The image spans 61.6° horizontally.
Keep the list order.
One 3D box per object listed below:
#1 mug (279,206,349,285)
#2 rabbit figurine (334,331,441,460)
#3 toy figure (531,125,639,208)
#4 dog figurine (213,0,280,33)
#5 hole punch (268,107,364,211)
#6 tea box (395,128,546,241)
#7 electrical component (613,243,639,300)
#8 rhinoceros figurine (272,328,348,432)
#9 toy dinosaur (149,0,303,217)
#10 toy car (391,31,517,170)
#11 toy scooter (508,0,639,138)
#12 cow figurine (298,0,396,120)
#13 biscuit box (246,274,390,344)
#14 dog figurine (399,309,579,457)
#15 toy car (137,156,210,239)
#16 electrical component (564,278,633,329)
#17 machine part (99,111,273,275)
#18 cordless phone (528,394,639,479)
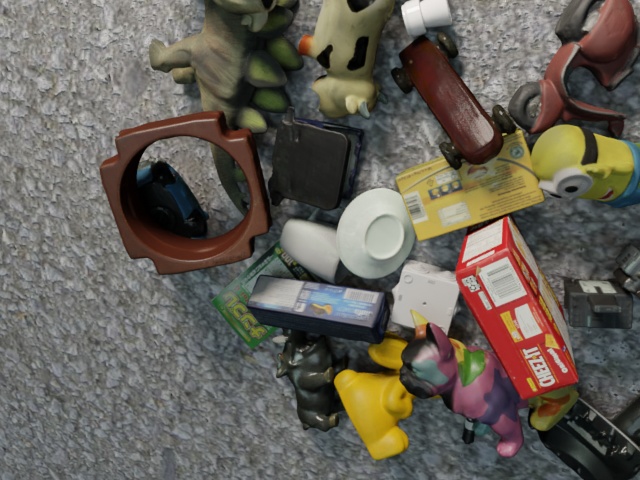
[{"bbox_3d":[-0.002,-0.002,0.790,0.107,0.081,0.109,22,112,18],"label":"mug"},{"bbox_3d":[0.119,0.215,0.808,0.173,0.122,0.162,-26,86,7],"label":"rabbit figurine"},{"bbox_3d":[0.339,-0.086,0.642,0.180,0.089,0.082,2,145,-13],"label":"toy figure"},{"bbox_3d":[-0.150,-0.343,0.648,0.191,0.121,0.172,5,97,17],"label":"dog figurine"},{"bbox_3d":[-0.003,-0.111,0.758,0.116,0.092,0.142,19,115,19],"label":"hole punch"},{"bbox_3d":[0.198,-0.073,0.714,0.170,0.068,0.098,-18,99,19],"label":"tea box"},{"bbox_3d":[0.429,0.059,0.653,0.134,0.115,0.058,34,109,4],"label":"electrical component"},{"bbox_3d":[-0.015,0.211,0.858,0.112,0.073,0.190,-6,104,29],"label":"rhinoceros figurine"},{"bbox_3d":[-0.129,-0.254,0.751,0.199,0.105,0.470,10,112,11],"label":"toy dinosaur"},{"bbox_3d":[0.164,-0.178,0.680,0.089,0.053,0.202,-38,60,22],"label":"toy car"},{"bbox_3d":[0.326,-0.196,0.640,0.135,0.075,0.183,28,108,-1],"label":"toy scooter"},{"bbox_3d":[0.041,-0.243,0.695,0.127,0.085,0.194,33,136,13],"label":"cow figurine"},{"bbox_3d":[-0.002,0.100,0.786,0.203,0.059,0.062,7,147,23],"label":"biscuit box"},{"bbox_3d":[0.213,0.167,0.718,0.191,0.108,0.219,-39,102,-1],"label":"dog figurine"},{"bbox_3d":[-0.241,-0.052,0.833,0.109,0.103,0.161,-23,109,5],"label":"toy car"},{"bbox_3d":[0.355,0.085,0.681,0.075,0.119,0.047,-2,103,15],"label":"electrical component"},{"bbox_3d":[-0.175,-0.065,0.733,0.202,0.087,0.200,-12,112,0],"label":"machine part"},{"bbox_3d":[0.400,0.239,0.741,0.146,0.089,0.184,42,101,4],"label":"cordless phone"}]
